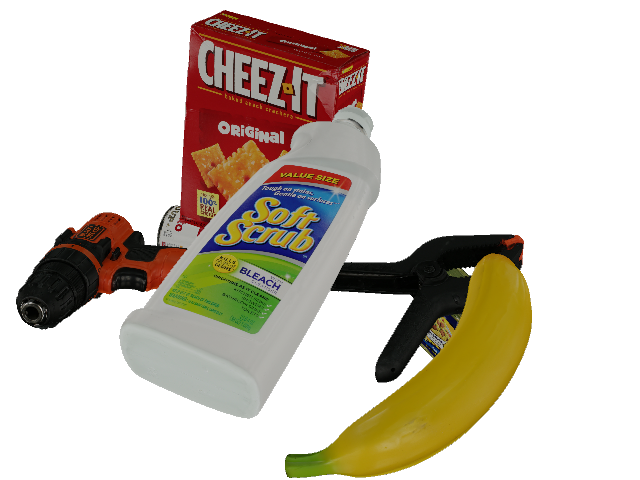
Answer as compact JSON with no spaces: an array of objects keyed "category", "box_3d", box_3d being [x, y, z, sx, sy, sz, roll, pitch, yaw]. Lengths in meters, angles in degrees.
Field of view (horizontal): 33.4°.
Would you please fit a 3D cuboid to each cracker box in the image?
[{"category":"cracker box","box_3d":[-0.051,-0.098,1.046,0.164,0.214,0.072,19,32,20]}]

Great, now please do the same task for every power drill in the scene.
[{"category":"power drill","box_3d":[-0.135,0.035,0.875,0.187,0.057,0.184,12,23,5]}]

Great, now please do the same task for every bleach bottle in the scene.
[{"category":"bleach bottle","box_3d":[-0.031,-0.004,0.729,0.103,0.250,0.068,20,-37,12]}]

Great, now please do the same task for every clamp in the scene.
[{"category":"clamp","box_3d":[0.096,0.047,0.940,0.209,0.036,0.165,-15,38,-16]}]

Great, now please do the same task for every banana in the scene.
[{"category":"banana","box_3d":[0.066,0.061,0.545,0.070,0.037,0.197,19,40,34]}]

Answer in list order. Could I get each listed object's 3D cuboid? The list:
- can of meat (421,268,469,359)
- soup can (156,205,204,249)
[{"category":"can of meat","box_3d":[0.148,0.090,1.190,0.057,0.084,0.102,-14,40,-27]},{"category":"soup can","box_3d":[-0.131,0.001,1.247,0.102,0.068,0.068,13,4,18]}]
